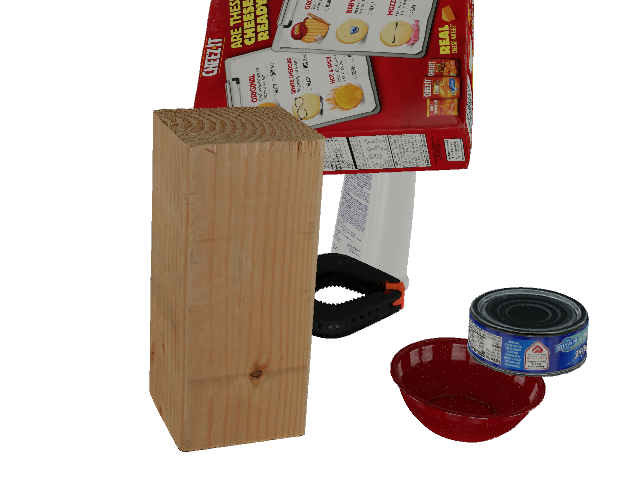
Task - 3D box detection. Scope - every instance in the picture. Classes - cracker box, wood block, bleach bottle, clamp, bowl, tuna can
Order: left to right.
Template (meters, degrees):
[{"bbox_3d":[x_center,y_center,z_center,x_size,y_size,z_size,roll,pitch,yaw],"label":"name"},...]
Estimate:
[{"bbox_3d":[-0.059,0.023,0.702,0.090,0.206,0.090,-4,22,-21],"label":"wood block"},{"bbox_3d":[-0.027,0.059,1.012,0.210,0.164,0.036,5,-41,7],"label":"clamp"},{"bbox_3d":[0.015,-0.135,0.859,0.214,0.164,0.072,-2,-29,12],"label":"cracker box"},{"bbox_3d":[0.068,-0.074,1.161,0.068,0.251,0.103,-3,23,-29],"label":"bleach bottle"},{"bbox_3d":[0.151,0.163,1.119,0.162,0.055,0.162,4,24,-2],"label":"bowl"},{"bbox_3d":[0.149,0.064,0.769,0.086,0.034,0.086,-1,20,0],"label":"tuna can"}]
